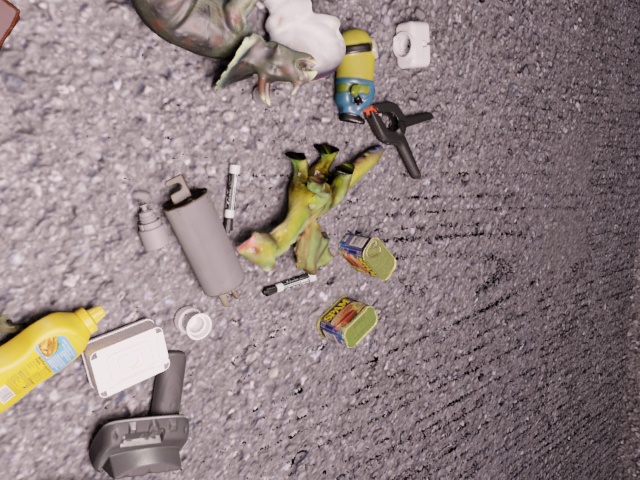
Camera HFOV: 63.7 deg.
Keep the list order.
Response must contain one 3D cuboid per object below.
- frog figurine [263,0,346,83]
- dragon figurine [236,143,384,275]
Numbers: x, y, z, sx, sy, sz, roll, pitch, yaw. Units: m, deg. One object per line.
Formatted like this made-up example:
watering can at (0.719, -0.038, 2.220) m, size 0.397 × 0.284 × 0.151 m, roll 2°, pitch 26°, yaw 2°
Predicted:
frog figurine at (-0.027, -0.365, 0.902) m, size 0.138 × 0.125 × 0.156 m, roll -24°, pitch 125°, yaw -13°
dragon figurine at (0.003, -0.051, 1.004) m, size 0.414 × 0.123 × 0.238 m, roll -21°, pitch 129°, yaw -48°
